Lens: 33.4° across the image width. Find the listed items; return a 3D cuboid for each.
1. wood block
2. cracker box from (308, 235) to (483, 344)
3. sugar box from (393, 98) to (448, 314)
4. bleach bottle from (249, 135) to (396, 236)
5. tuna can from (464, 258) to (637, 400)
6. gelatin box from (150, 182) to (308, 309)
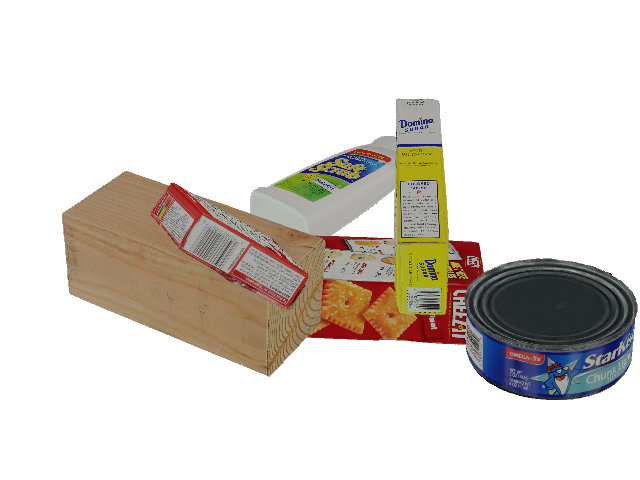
[{"bbox_3d":[-0.108,0.024,0.909,0.206,0.090,0.090,19,36,23],"label":"wood block"},{"bbox_3d":[0.060,0.050,1.113,0.214,0.072,0.164,3,16,6],"label":"cracker box"},{"bbox_3d":[0.086,-0.032,0.917,0.048,0.176,0.093,1,-42,6],"label":"sugar box"},{"bbox_3d":[0.032,-0.075,1.351,0.103,0.068,0.250,25,43,34],"label":"bleach bottle"},{"bbox_3d":[0.117,0.045,0.548,0.086,0.034,0.086,-3,28,2],"label":"tuna can"},{"bbox_3d":[-0.059,0.004,0.688,0.089,0.030,0.073,32,4,-29],"label":"gelatin box"}]
